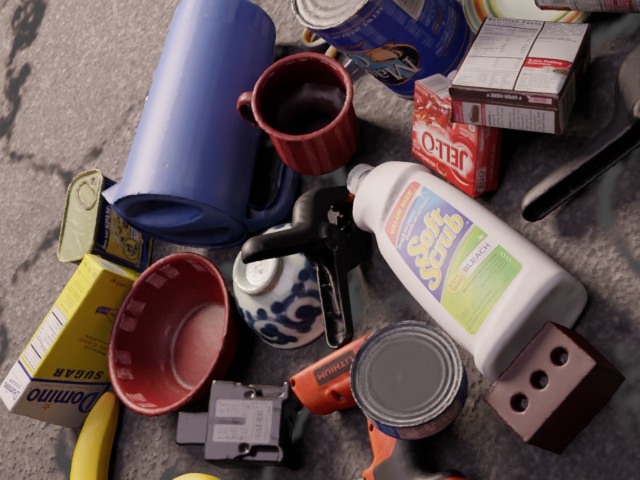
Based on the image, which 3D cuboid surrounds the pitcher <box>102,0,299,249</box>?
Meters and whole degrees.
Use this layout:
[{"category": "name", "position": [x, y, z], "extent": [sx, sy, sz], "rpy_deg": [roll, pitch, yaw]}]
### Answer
[{"category": "pitcher", "position": [-0.106, -0.120, 1.068], "extent": [0.145, 0.149, 0.243], "rpy_deg": [-17, 56, 52]}]

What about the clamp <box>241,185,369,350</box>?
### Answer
[{"category": "clamp", "position": [-0.006, 0.001, 0.915], "extent": [0.039, 0.120, 0.171], "rpy_deg": [-29, 29, 31]}]

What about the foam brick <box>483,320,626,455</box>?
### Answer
[{"category": "foam brick", "position": [0.169, 0.107, 0.770], "extent": [0.078, 0.051, 0.053], "rpy_deg": [-52, 47, 9]}]

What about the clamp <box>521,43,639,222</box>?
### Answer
[{"category": "clamp", "position": [0.245, -0.088, 0.803], "extent": [0.165, 0.036, 0.210], "rpy_deg": [9, 75, 43]}]

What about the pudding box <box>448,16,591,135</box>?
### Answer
[{"category": "pudding box", "position": [0.160, -0.133, 0.846], "extent": [0.090, 0.039, 0.113], "rpy_deg": [8, 42, 23]}]

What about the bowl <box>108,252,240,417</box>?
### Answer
[{"category": "bowl", "position": [-0.130, 0.095, 1.028], "extent": [0.162, 0.055, 0.162], "rpy_deg": [-18, 60, 34]}]

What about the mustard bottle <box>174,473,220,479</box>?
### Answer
[{"category": "mustard bottle", "position": [-0.100, 0.254, 0.929], "extent": [0.192, 0.058, 0.096], "rpy_deg": [-3, 69, 40]}]

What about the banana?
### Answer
[{"category": "banana", "position": [-0.216, 0.248, 1.050], "extent": [0.070, 0.037, 0.198], "rpy_deg": [-22, 58, 10]}]

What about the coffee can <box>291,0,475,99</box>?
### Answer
[{"category": "coffee can", "position": [0.057, -0.200, 0.943], "extent": [0.103, 0.140, 0.103], "rpy_deg": [-18, 60, 34]}]

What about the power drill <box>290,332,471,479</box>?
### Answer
[{"category": "power drill", "position": [0.035, 0.183, 0.848], "extent": [0.185, 0.057, 0.188], "rpy_deg": [-31, 56, 22]}]

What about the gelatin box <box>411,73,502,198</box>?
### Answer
[{"category": "gelatin box", "position": [0.113, -0.087, 0.892], "extent": [0.089, 0.030, 0.073], "rpy_deg": [43, 145, 44]}]

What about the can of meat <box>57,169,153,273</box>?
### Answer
[{"category": "can of meat", "position": [-0.225, -0.012, 1.138], "extent": [0.058, 0.083, 0.102], "rpy_deg": [-13, 63, 37]}]

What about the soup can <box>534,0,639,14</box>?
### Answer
[{"category": "soup can", "position": [0.224, -0.213, 0.839], "extent": [0.102, 0.068, 0.068], "rpy_deg": [9, 76, 27]}]

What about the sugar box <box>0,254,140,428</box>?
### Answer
[{"category": "sugar box", "position": [-0.243, 0.107, 1.095], "extent": [0.048, 0.093, 0.176], "rpy_deg": [36, 96, 44]}]

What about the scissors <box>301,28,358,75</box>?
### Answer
[{"category": "scissors", "position": [0.064, -0.222, 1.033], "extent": [0.202, 0.016, 0.096], "rpy_deg": [-23, 59, 32]}]

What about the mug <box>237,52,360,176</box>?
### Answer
[{"category": "mug", "position": [-0.020, -0.113, 0.987], "extent": [0.117, 0.081, 0.093], "rpy_deg": [7, 67, 15]}]

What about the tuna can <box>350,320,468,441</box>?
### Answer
[{"category": "tuna can", "position": [0.068, 0.106, 0.802], "extent": [0.086, 0.033, 0.086], "rpy_deg": [-9, 57, 13]}]

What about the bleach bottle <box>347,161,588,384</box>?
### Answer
[{"category": "bleach bottle", "position": [0.096, 0.010, 0.870], "extent": [0.102, 0.068, 0.251], "rpy_deg": [-53, 44, 5]}]
